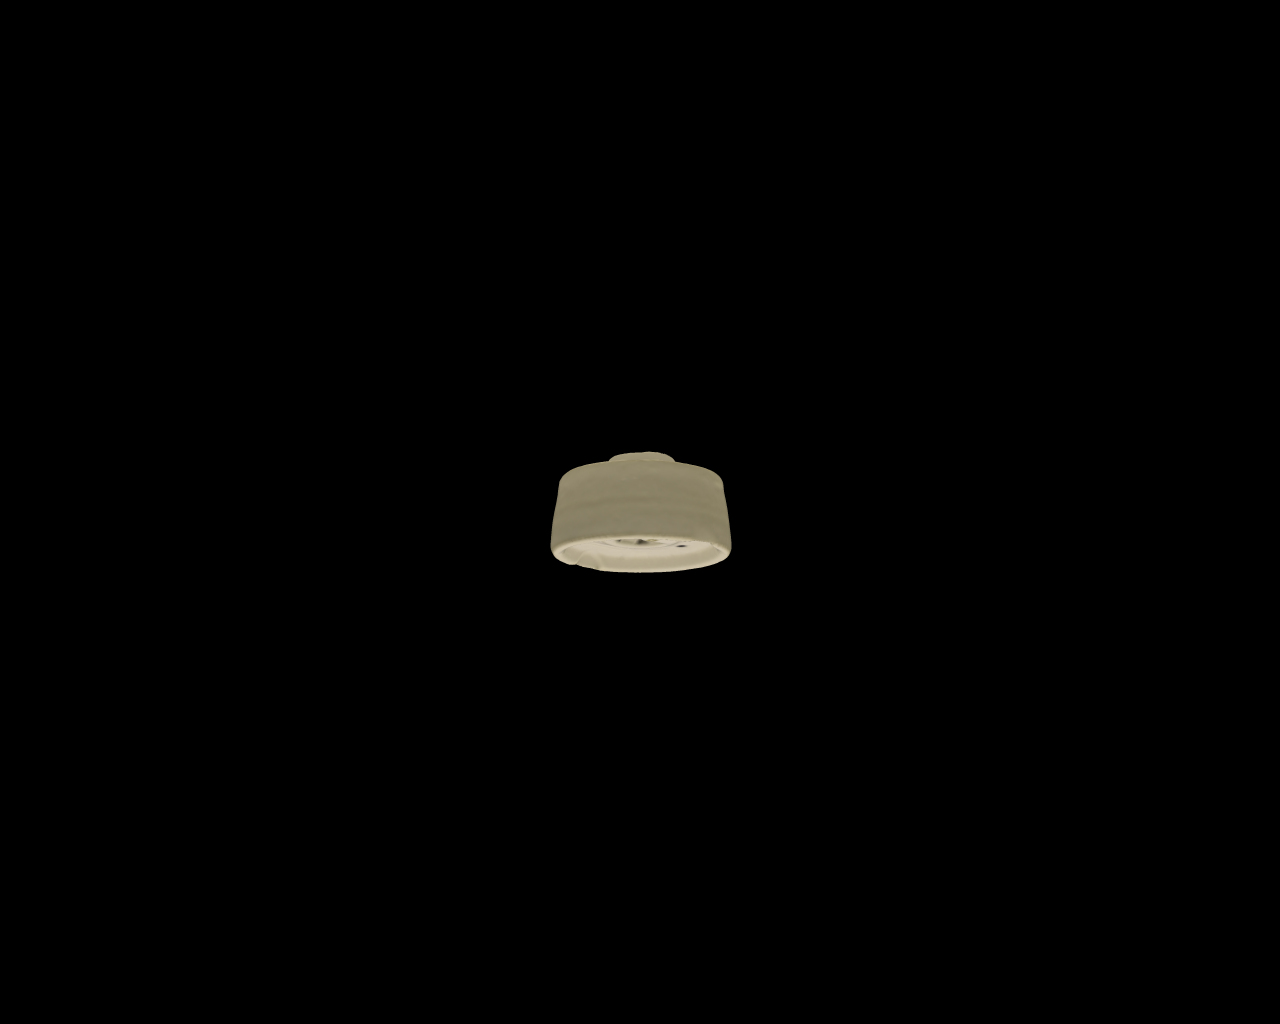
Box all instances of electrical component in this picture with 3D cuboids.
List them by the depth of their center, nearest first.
[{"bbox_3d":[0.001,-0.003,0.650,0.108,0.060,0.108,0,-14,0],"label":"electrical component"}]
